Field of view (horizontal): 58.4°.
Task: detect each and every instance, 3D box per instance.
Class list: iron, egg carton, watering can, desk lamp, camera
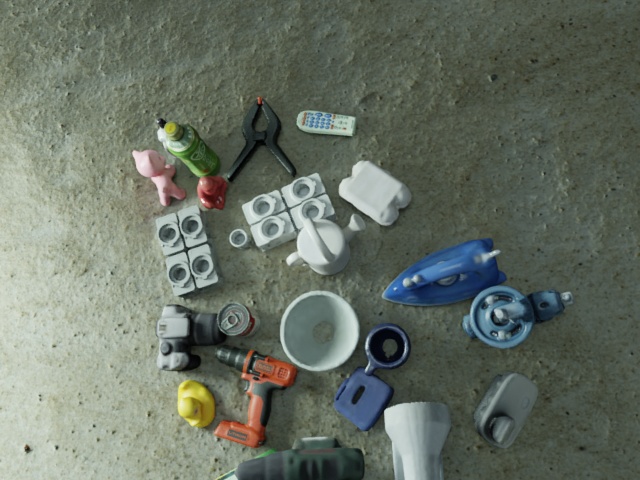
[{"bbox_3d":[0.248,0.071,1.170,0.258,0.141,0.118,-19,75,3],"label":"iron"},{"bbox_3d":[0.122,-0.105,1.265,0.150,0.069,0.107,36,84,14],"label":"egg carton"},{"bbox_3d":[0.010,0.002,1.191,0.100,0.194,0.173,40,85,14],"label":"watering can"},{"bbox_3d":[0.187,0.402,1.066,0.118,0.214,0.203,-6,77,7],"label":"desk lamp"},{"bbox_3d":[-0.276,0.209,1.232,0.136,0.101,0.143,-2,77,8],"label":"camera"}]

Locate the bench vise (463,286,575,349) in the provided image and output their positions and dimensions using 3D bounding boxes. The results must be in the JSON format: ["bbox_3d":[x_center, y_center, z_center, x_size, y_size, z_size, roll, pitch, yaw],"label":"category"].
[{"bbox_3d":[0.381,0.125,1.099,0.207,0.220,0.121,-34,75,0],"label":"bench vise"}]

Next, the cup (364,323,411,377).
[{"bbox_3d":[0.133,0.231,1.174,0.091,0.095,0.118,36,84,14],"label":"cup"}]

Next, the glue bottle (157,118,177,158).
[{"bbox_3d":[-0.332,-0.237,1.304,0.078,0.173,0.037,-16,75,4],"label":"glue bottle"}]

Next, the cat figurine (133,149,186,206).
[{"bbox_3d":[-0.376,-0.154,1.320,0.067,0.118,0.127,-29,75,1],"label":"cat figurine"}]

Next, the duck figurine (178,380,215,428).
[{"bbox_3d":[-0.271,0.347,1.208,0.077,0.086,0.104,-29,75,1],"label":"duck figurine"}]

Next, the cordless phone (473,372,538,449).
[{"bbox_3d":[0.359,0.321,1.075,0.094,0.185,0.148,27,82,13],"label":"cordless phone"}]

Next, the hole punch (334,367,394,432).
[{"bbox_3d":[0.086,0.322,1.162,0.101,0.091,0.109,31,83,14],"label":"hole punch"}]

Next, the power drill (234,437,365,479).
[{"bbox_3d":[-0.026,0.428,1.093,0.229,0.208,0.075,-6,76,7],"label":"power drill"}]

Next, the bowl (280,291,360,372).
[{"bbox_3d":[0.004,0.194,1.211,0.167,0.075,0.167,-2,77,8],"label":"bowl"}]

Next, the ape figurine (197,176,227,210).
[{"bbox_3d":[-0.251,-0.117,1.307,0.078,0.092,0.076,-45,75,-4],"label":"ape figurine"}]
